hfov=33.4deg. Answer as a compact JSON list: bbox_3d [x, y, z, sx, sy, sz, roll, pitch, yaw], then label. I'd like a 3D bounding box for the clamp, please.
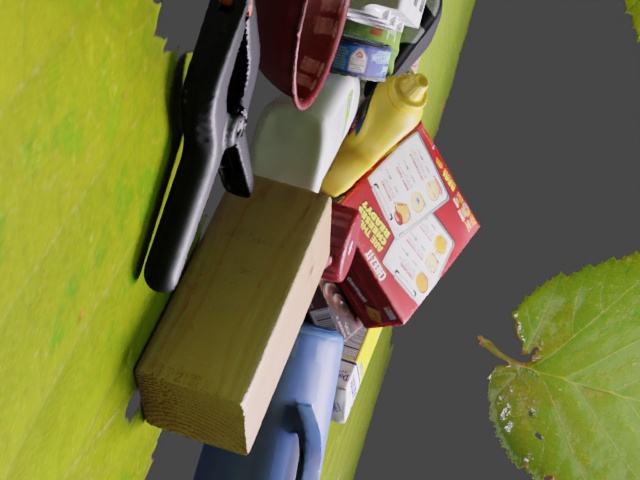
[{"bbox_3d":[-0.076,-0.074,0.745,0.164,0.036,0.210,-62,166,-49],"label":"clamp"}]

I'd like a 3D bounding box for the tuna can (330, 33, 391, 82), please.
[{"bbox_3d":[0.023,-0.174,1.000,0.086,0.086,0.034,-40,144,-73],"label":"tuna can"}]

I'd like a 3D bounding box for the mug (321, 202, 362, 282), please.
[{"bbox_3d":[-0.007,0.001,1.130,0.117,0.081,0.093,-55,159,-62],"label":"mug"}]

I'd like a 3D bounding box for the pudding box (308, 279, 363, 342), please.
[{"bbox_3d":[0.017,0.057,1.276,0.089,0.039,0.113,-34,105,-51],"label":"pudding box"}]

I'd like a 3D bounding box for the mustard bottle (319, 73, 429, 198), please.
[{"bbox_3d":[0.059,-0.122,1.143,0.192,0.058,0.096,-40,-161,54],"label":"mustard bottle"}]

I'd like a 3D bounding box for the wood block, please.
[{"bbox_3d":[-0.065,0.056,0.872,0.091,0.090,0.206,91,18,-53],"label":"wood block"}]

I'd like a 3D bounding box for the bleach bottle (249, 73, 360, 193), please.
[{"bbox_3d":[-0.004,-0.110,1.030,0.250,0.068,0.103,-57,163,-68],"label":"bleach bottle"}]

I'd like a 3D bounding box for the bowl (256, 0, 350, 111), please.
[{"bbox_3d":[-0.018,-0.185,0.832,0.162,0.055,0.162,17,89,-80],"label":"bowl"}]

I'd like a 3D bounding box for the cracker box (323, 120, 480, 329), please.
[{"bbox_3d":[0.089,-0.021,1.290,0.213,0.072,0.164,-46,112,-41],"label":"cracker box"}]

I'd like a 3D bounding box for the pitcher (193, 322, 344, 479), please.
[{"bbox_3d":[-0.048,0.201,1.072,0.145,0.149,0.243,21,82,-72],"label":"pitcher"}]

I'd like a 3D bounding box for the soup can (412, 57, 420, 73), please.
[{"bbox_3d":[0.090,-0.218,1.363,0.068,0.068,0.102,-54,158,-64],"label":"soup can"}]

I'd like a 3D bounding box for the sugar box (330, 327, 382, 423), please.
[{"bbox_3d":[0.045,0.150,1.434,0.093,0.048,0.176,90,17,-52],"label":"sugar box"}]

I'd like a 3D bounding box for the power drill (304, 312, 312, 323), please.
[{"bbox_3d":[-0.016,0.129,1.365,0.187,0.057,0.184,86,22,-65],"label":"power drill"}]
